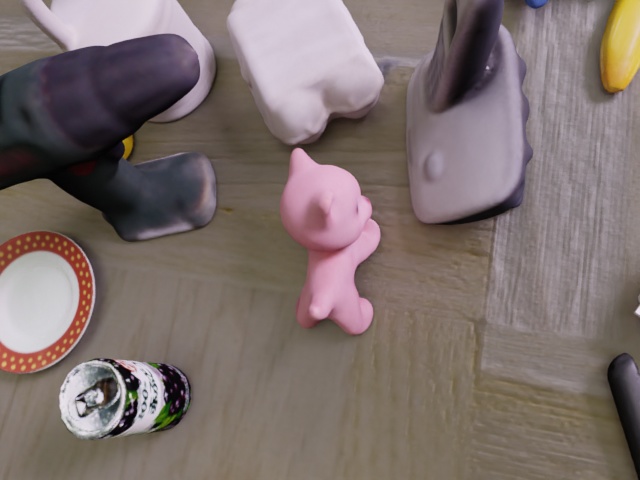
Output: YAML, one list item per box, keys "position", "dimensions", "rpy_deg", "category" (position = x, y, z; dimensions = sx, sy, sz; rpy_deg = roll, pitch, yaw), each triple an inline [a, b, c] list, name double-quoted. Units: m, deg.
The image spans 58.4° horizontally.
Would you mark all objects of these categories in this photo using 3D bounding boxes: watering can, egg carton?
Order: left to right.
- position: [-0.161, -0.180, 0.466]
  dimensions: [0.172, 0.194, 0.101]
  rpy_deg: [19, 81, 17]
  category: "watering can"
- position: [-0.016, -0.159, 0.494]
  dimensions: [0.107, 0.069, 0.150]
  rpy_deg: [-27, 72, 5]
  category: "egg carton"

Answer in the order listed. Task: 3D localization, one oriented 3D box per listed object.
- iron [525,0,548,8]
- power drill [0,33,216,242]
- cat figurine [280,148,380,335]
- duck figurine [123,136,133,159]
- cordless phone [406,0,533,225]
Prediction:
- position: [0.171, -0.327, 0.456]
  dimensions: [0.118, 0.142, 0.258]
  rpy_deg: [-19, 73, 8]
  category: "iron"
- position: [-0.161, -0.064, 0.430]
  dimensions: [0.229, 0.209, 0.075]
  rpy_deg: [-12, 74, 10]
  category: "power drill"
- position: [0.004, 0.002, 0.425]
  dimensions: [0.067, 0.118, 0.128]
  rpy_deg: [1, 77, 13]
  category: "cat figurine"
- position: [-0.231, -0.115, 0.523]
  dimensions: [0.104, 0.086, 0.077]
  rpy_deg: [43, 89, 19]
  category: "duck figurine"
- position: [0.100, -0.097, 0.392]
  dimensions: [0.094, 0.185, 0.147]
  rpy_deg: [-6, 75, 12]
  category: "cordless phone"
